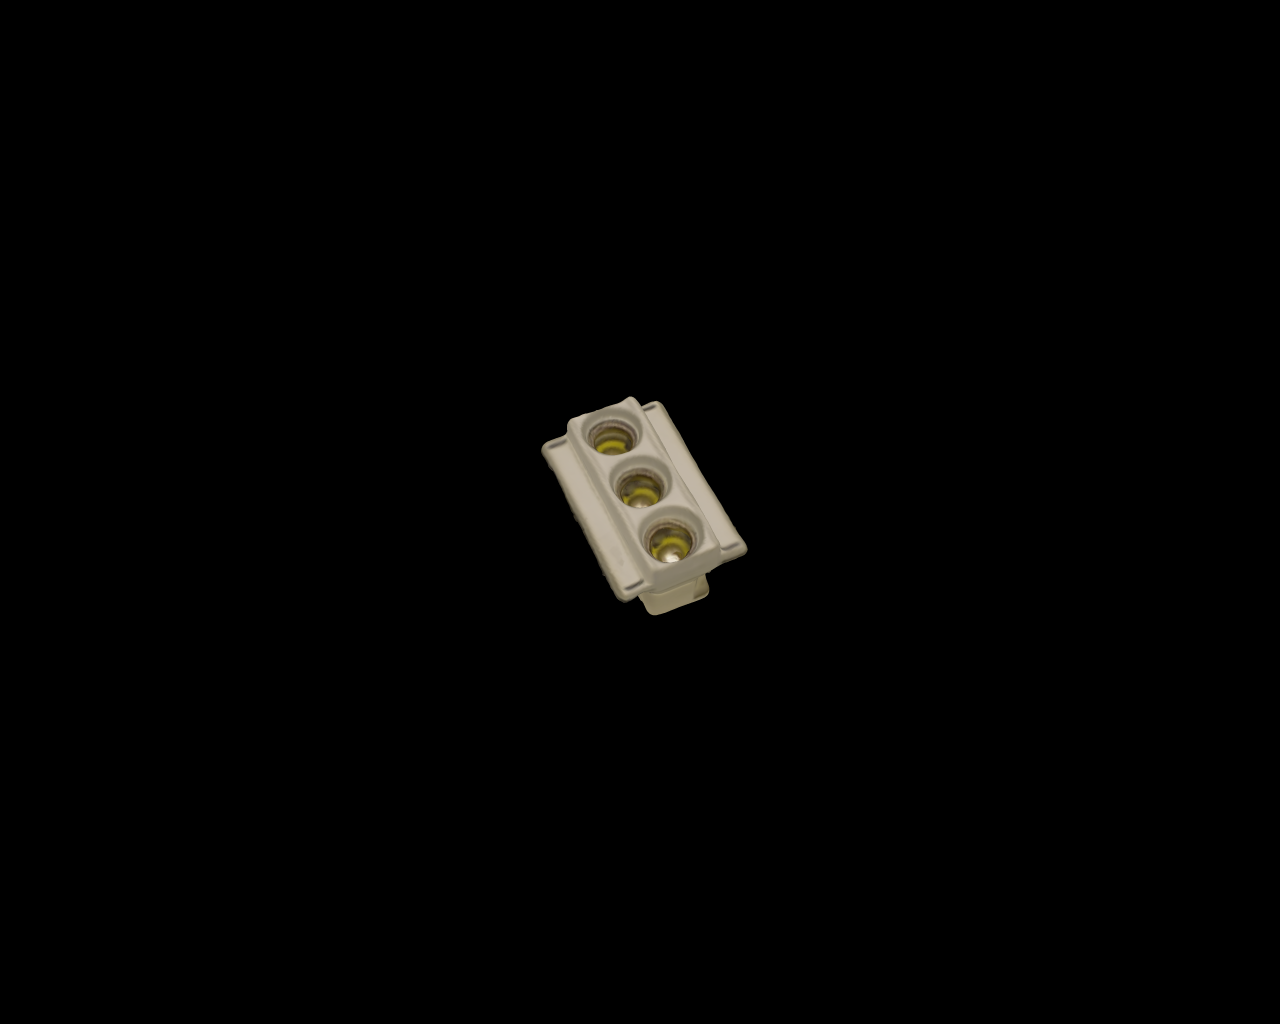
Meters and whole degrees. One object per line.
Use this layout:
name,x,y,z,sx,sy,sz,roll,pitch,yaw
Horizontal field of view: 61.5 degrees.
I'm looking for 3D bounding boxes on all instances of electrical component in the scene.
electrical component,0.001,-0.003,0.650,0.079,0.121,0.063,-21,-32,-14
